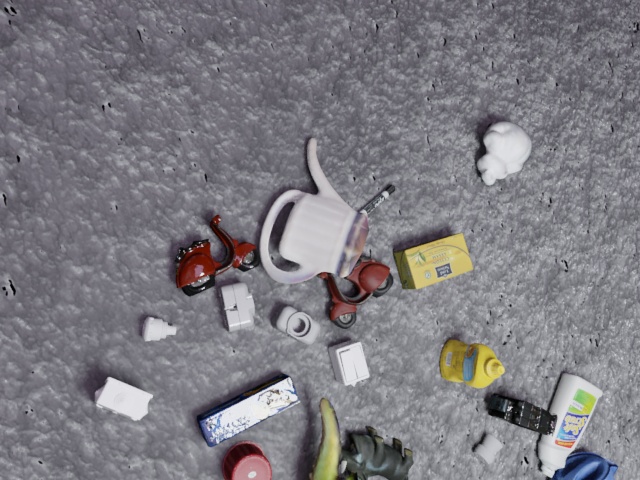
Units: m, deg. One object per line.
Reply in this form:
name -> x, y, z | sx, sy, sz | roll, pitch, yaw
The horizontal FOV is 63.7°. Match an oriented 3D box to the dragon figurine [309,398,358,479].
dragon figurine -> -0.014, 0.547, 1.019 | 0.242, 0.121, 0.414 | -22, 78, 5

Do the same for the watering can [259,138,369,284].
watering can -> 0.003, -0.057, 1.136 | 0.225, 0.102, 0.353 | 19, 71, 8

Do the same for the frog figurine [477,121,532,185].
frog figurine -> 0.469, -0.224, 1.332 | 0.135, 0.122, 0.162 | 53, 57, -26
